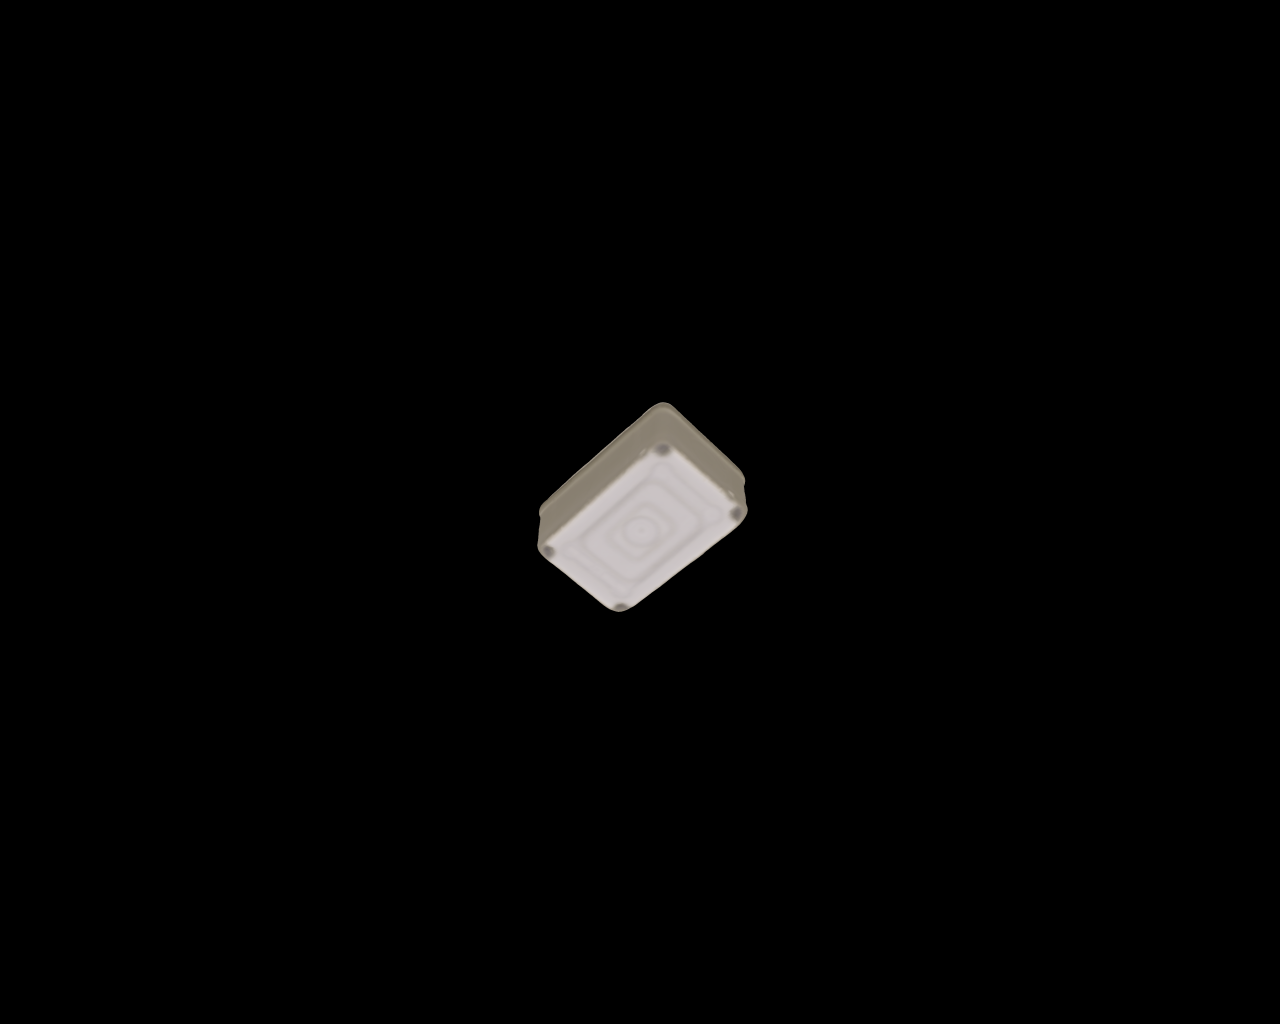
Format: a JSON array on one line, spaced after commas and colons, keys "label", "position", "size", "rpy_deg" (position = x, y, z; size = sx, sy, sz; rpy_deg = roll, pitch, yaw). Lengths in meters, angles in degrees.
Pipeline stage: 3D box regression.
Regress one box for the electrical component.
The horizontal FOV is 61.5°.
[{"label": "electrical component", "position": [0.001, -0.003, 0.650], "size": [0.113, 0.078, 0.057], "rpy_deg": [-39, 24, 22]}]
